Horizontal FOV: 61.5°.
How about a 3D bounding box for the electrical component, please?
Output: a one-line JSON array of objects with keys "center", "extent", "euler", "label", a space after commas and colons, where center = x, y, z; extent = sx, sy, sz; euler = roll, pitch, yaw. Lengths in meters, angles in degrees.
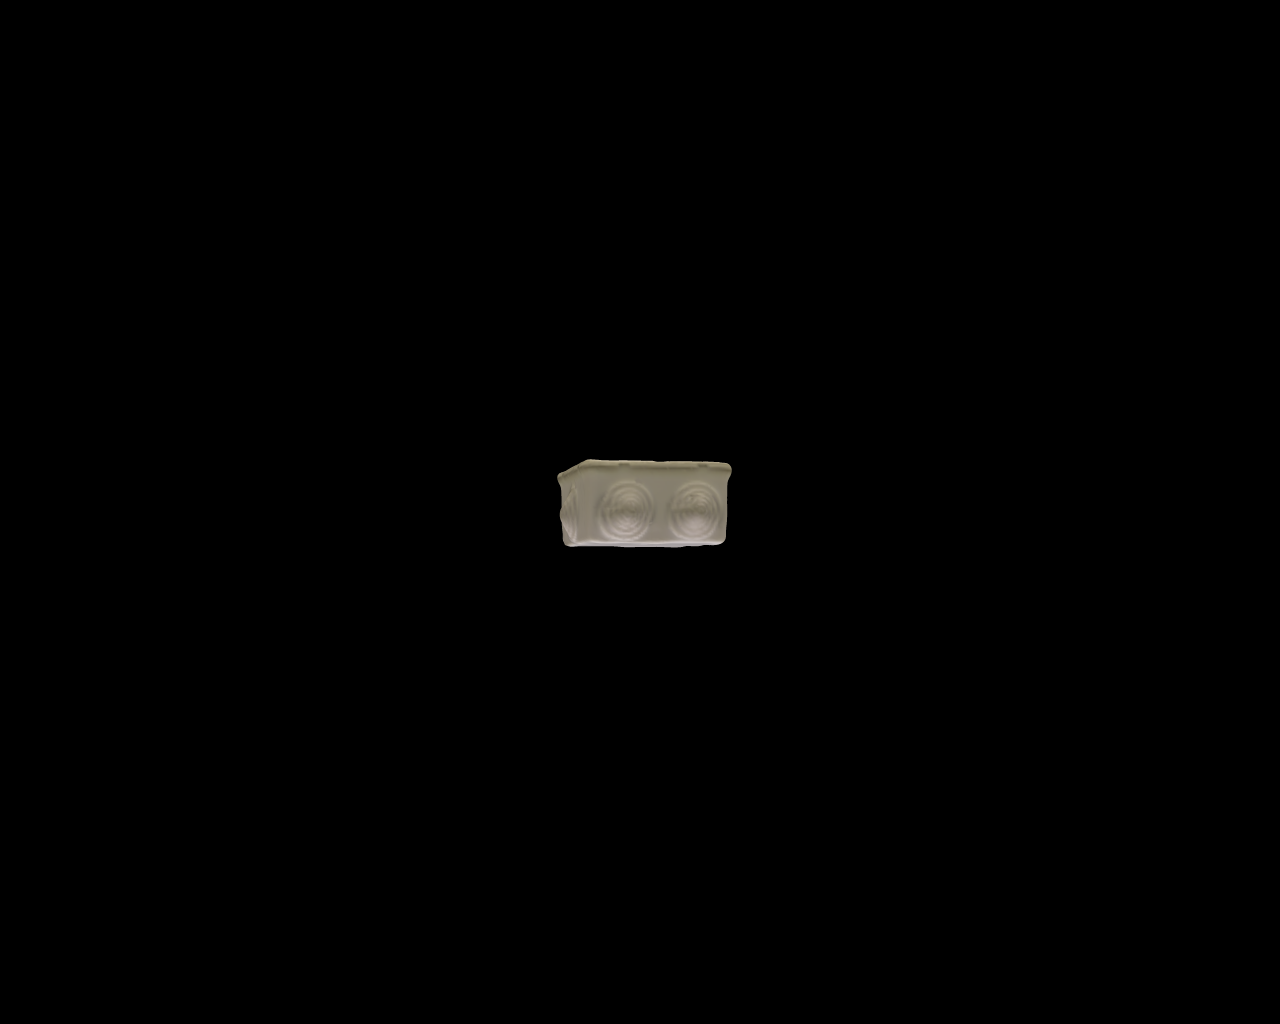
[{"center": [0.001, -0.003, 0.650], "extent": [0.100, 0.048, 0.099], "euler": [1, -3, -15], "label": "electrical component"}]
